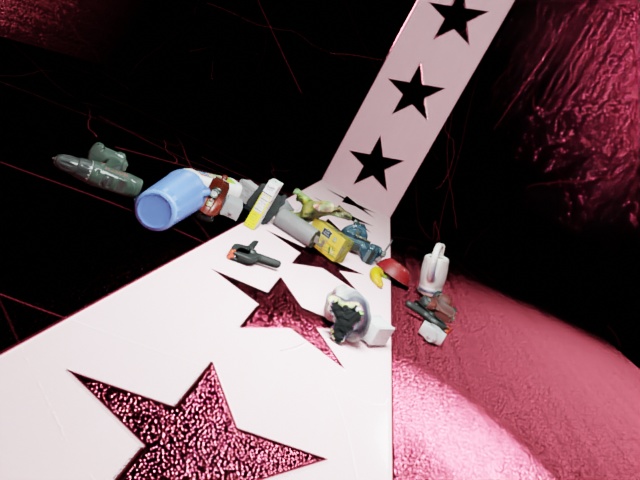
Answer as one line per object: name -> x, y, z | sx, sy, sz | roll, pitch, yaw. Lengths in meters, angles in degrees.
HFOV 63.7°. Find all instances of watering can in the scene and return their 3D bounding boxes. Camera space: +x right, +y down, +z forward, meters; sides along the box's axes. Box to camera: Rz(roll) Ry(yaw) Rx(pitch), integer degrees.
watering can -> 0.482, 0.120, 2.147 | 0.104, 0.223, 0.349 | 13, 7, 17

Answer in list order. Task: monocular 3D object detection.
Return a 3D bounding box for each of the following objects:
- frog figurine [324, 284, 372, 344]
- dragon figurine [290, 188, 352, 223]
frog figurine -> 0.069, 0.180, 1.292 | 0.138, 0.122, 0.159 | 63, 5, 2
dragon figurine -> 0.006, -0.103, 2.041 | 0.243, 0.123, 0.407 | 15, -5, 10
